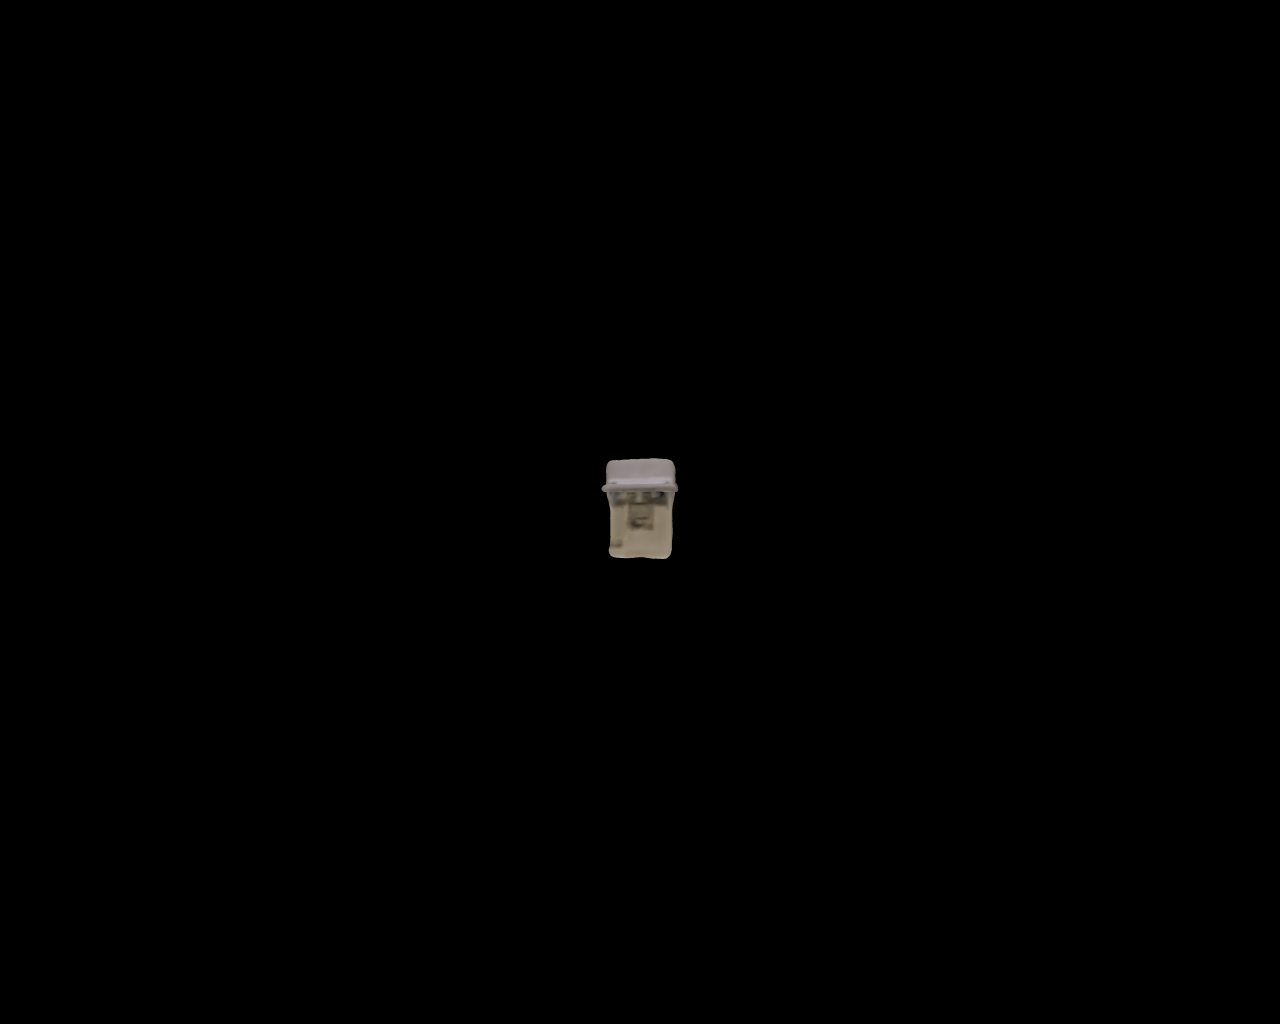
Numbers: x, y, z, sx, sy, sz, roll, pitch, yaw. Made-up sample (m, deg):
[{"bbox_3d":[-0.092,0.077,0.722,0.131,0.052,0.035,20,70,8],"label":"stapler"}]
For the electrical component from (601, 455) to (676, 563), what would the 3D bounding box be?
[{"bbox_3d":[0.001,-0.003,0.650,0.042,0.063,0.081,0,2,4],"label":"electrical component"}]
